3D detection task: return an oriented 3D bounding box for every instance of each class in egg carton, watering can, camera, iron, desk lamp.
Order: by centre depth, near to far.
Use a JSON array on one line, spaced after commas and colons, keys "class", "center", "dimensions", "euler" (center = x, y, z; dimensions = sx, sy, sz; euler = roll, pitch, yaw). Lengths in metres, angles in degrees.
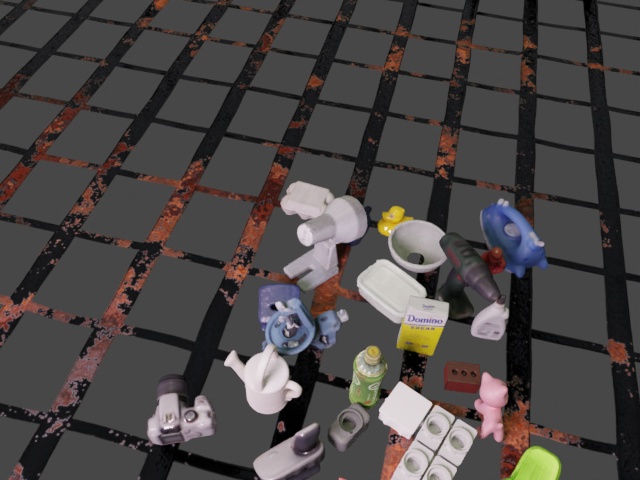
[{"class": "watering can", "center": [-0.124, 0.296, 1.249], "dimensions": [0.173, 0.194, 0.101], "euler": [1, 52, -1]}, {"class": "camera", "center": [-0.304, 0.360, 1.250], "dimensions": [0.143, 0.101, 0.136], "euler": [-8, 52, -8]}, {"class": "desk lamp", "center": [0.014, 0.005, 1.472], "dimensions": [0.204, 0.214, 0.117], "euler": [-33, 60, -25]}, {"class": "iron", "center": [0.525, -0.030, 1.569], "dimensions": [0.119, 0.141, 0.257], "euler": [-16, 54, -15]}, {"class": "egg carton", "center": [-0.032, -0.108, 1.652], "dimensions": [0.150, 0.069, 0.107], "euler": [16, 53, 10]}]

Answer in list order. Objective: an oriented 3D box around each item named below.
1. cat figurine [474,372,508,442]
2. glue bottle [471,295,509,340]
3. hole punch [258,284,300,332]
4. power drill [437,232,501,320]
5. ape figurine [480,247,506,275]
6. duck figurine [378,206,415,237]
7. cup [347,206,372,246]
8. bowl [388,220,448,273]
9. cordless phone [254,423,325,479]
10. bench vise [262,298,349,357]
[{"class": "cat figurine", "center": [0.385, 0.365, 1.266], "dimensions": [0.067, 0.118, 0.128], "euler": [4, 52, 1]}, {"class": "glue bottle", "center": [0.419, 0.182, 1.377], "dimensions": [0.078, 0.173, 0.037], "euler": [10, 52, 6]}, {"class": "hole punch", "center": [-0.098, 0.168, 1.416], "dimensions": [0.108, 0.091, 0.101], "euler": [-1, 52, -3]}, {"class": "power drill", "center": [0.357, 0.103, 1.414], "dimensions": [0.076, 0.208, 0.229], "euler": [-14, 54, -13]}, {"class": "ape figurine", "center": [0.460, 0.054, 1.531], "dimensions": [0.077, 0.092, 0.076], "euler": [13, 52, 8]}, {"class": "duck figurine", "center": [0.218, -0.060, 1.614], "dimensions": [0.104, 0.086, 0.077], "euler": [-1, 52, -3]}, {"class": "cup", "center": [0.099, -0.037, 1.585], "dimensions": [0.091, 0.095, 0.118], "euler": [35, 58, 23]}, {"class": "bowl", "center": [0.264, 0.030, 1.553], "dimensions": [0.167, 0.075, 0.167], "euler": [1, 52, -1]}, {"class": "cordless phone", "center": [-0.061, 0.425, 1.155], "dimensions": [0.148, 0.185, 0.094], "euler": [-26, 57, -21]}, {"class": "bench vise", "center": [-0.039, 0.181, 1.327], "dimensions": [0.208, 0.220, 0.121], "euler": [-31, 59, -24]}]
